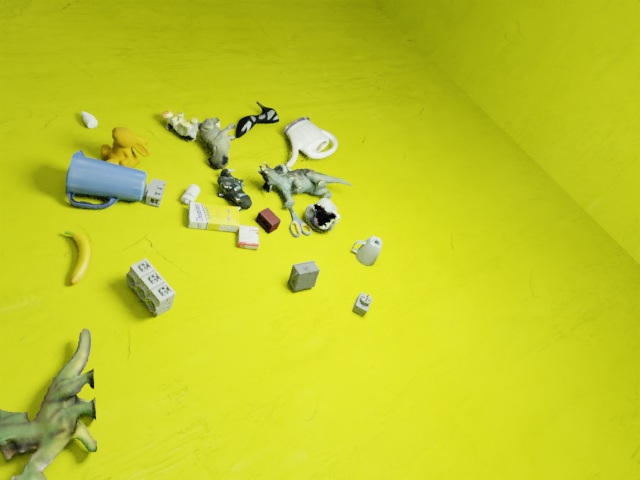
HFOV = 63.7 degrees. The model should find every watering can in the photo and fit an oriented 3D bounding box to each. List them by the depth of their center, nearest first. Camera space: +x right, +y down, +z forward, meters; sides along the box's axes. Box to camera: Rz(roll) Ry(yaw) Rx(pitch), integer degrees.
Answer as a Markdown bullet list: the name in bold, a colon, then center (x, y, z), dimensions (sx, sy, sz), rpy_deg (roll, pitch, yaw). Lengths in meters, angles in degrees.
- **watering can**: center (-0.074, -0.429, 2.249), dimensions (0.352, 0.101, 0.227), rpy_deg (-28, 66, -41)

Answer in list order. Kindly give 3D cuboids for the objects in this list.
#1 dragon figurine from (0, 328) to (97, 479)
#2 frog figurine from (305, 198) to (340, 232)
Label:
- **dragon figurine**: center (-0.663, 0.407, 1.234), dimensions (0.243, 0.119, 0.419), rpy_deg (-8, 46, -21)
- **frog figurine**: center (0.006, -0.102, 2.019), dimensions (0.137, 0.121, 0.161), rpy_deg (7, 12, -9)
